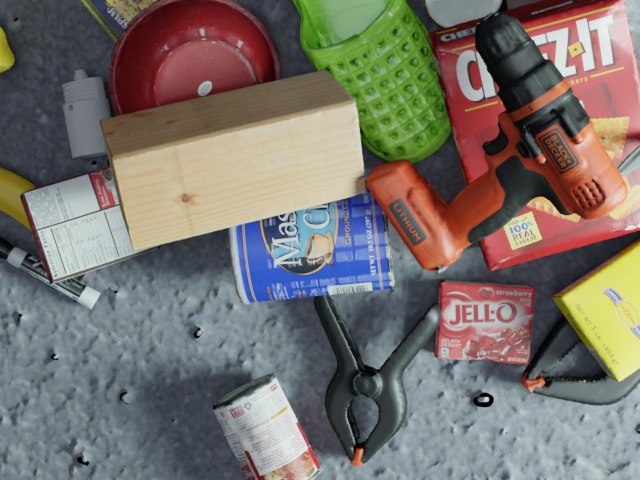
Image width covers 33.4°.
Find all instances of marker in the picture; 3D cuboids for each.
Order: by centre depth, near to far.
[{"bbox_3d":[-0.268,0.029,1.025,0.121,0.020,0.020,31,95,-9],"label":"marker"}]

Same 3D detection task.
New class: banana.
[{"bbox_3d":[-0.326,-0.041,1.026,0.198,0.037,0.069,24,95,2],"label":"banana"}]

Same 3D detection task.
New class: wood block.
[{"bbox_3d":[-0.074,-0.071,0.919,0.206,0.090,0.091,-14,121,-11],"label":"wood block"}]

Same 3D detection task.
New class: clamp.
[{"bbox_3d":[0.284,0.085,0.991,0.210,0.036,0.164,-16,89,3],"label":"clamp"},{"bbox_3d":[0.056,0.128,1.005,0.120,0.039,0.171,0,99,21],"label":"clamp"}]

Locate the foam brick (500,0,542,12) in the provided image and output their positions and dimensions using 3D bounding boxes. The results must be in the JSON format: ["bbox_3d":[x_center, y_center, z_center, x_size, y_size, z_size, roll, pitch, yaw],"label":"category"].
[{"bbox_3d":[0.207,-0.202,0.971,0.078,0.051,0.053,-11,93,5],"label":"foam brick"}]

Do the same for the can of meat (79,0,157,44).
[{"bbox_3d":[-0.165,-0.220,0.994,0.084,0.057,0.102,-40,90,4],"label":"can of meat"}]

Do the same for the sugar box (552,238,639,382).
[{"bbox_3d":[0.308,0.040,0.950,0.176,0.048,0.093,-35,87,1],"label":"sugar box"}]

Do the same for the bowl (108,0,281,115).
[{"bbox_3d":[-0.108,-0.140,0.965,0.162,0.055,0.162,-5,110,-15],"label":"bowl"}]

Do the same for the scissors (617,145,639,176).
[{"bbox_3d":[0.315,-0.080,0.930,0.096,0.016,0.201,55,52,-20],"label":"scissors"}]

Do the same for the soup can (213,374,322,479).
[{"bbox_3d":[-0.050,0.186,1.005,0.068,0.068,0.102,-26,91,5],"label":"soup can"}]

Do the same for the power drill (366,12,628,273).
[{"bbox_3d":[0.131,-0.070,0.878,0.188,0.057,0.184,-31,94,35],"label":"power drill"}]

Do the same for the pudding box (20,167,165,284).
[{"bbox_3d":[-0.213,-0.018,1.002,0.113,0.039,0.090,-18,93,-15],"label":"pudding box"}]

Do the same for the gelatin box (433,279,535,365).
[{"bbox_3d":[0.154,0.077,1.003,0.089,0.030,0.073,4,94,3],"label":"gelatin box"}]

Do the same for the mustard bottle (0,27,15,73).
[{"bbox_3d":[-0.388,-0.150,0.994,0.191,0.096,0.058,-23,93,5],"label":"mustard bottle"}]

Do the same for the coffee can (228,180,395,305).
[{"bbox_3d":[-0.006,0.001,0.973,0.140,0.103,0.103,-6,93,4],"label":"coffee can"}]

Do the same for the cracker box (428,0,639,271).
[{"bbox_3d":[0.200,-0.096,0.940,0.164,0.072,0.213,-15,111,5],"label":"cracker box"}]
